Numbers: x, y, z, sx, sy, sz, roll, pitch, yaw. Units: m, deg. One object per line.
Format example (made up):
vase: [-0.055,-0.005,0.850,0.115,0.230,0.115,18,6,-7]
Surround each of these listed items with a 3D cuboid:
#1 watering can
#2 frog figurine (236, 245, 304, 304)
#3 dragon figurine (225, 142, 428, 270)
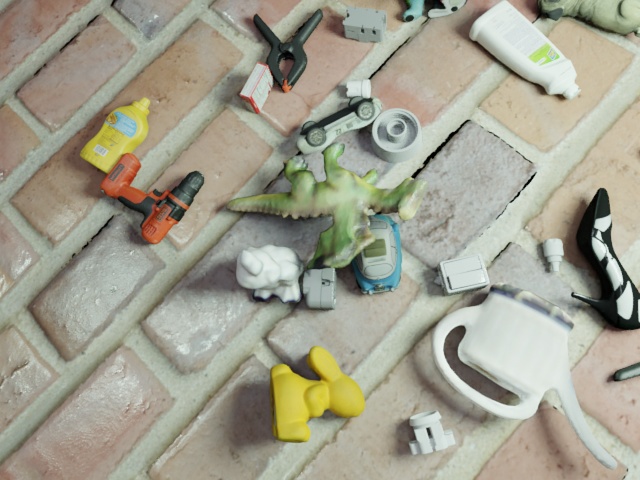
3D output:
watering can: [0.372,0.215,0.897,0.349,0.102,0.226,28,80,15]
frog figurine: [-0.106,0.048,0.977,0.138,0.156,0.124,21,67,36]
dragon figurine: [0.003,-0.049,0.974,0.408,0.120,0.249,-20,45,14]
